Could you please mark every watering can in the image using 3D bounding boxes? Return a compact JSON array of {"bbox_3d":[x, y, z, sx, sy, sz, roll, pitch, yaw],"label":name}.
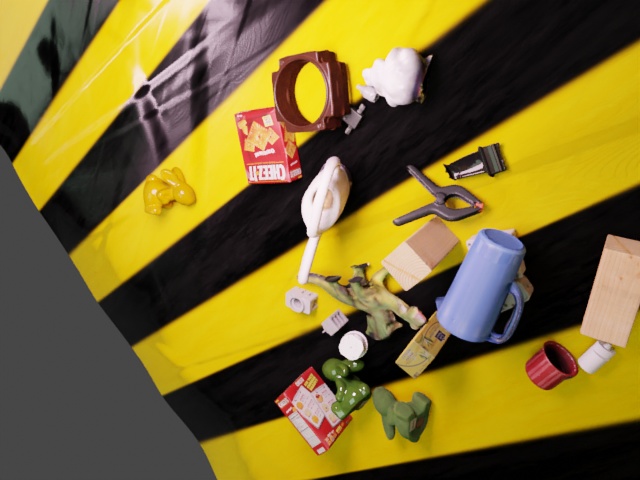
[{"bbox_3d":[0.004,-0.069,1.366,0.104,0.228,0.341,18,118,7],"label":"watering can"}]

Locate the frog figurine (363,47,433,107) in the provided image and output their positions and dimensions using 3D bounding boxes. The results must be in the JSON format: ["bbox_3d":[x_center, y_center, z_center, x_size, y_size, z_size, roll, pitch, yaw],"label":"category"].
[{"bbox_3d":[0.171,-0.384,1.205,0.160,0.125,0.134,15,135,16],"label":"frog figurine"}]

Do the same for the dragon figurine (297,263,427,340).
[{"bbox_3d":[0.123,0.189,1.462,0.409,0.124,0.240,-5,113,44],"label":"dragon figurine"}]
